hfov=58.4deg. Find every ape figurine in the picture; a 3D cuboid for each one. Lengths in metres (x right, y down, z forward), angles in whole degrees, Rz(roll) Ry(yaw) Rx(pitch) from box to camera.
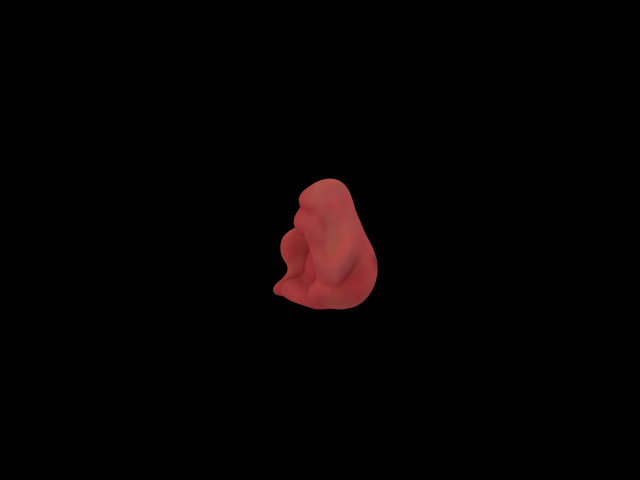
[{"bbox_3d":[0.004,0.001,0.400,0.076,0.092,0.077,-2,24,-4],"label":"ape figurine"}]
